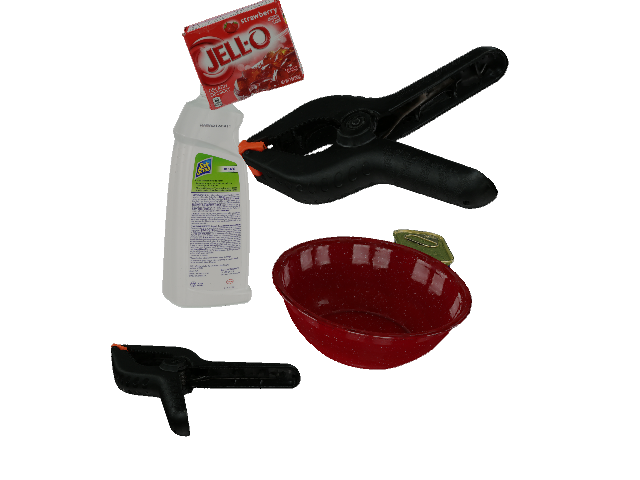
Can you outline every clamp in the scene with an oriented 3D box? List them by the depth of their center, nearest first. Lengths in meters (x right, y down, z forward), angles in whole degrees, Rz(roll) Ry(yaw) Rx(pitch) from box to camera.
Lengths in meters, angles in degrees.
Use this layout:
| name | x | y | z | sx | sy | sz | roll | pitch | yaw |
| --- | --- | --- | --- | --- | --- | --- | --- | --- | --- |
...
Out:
| name | x | y | z | sx | sy | sz | roll | pitch | yaw |
| --- | --- | --- | --- | --- | --- | --- | --- | --- | --- |
| clamp | 0.032 | -0.053 | 0.634 | 0.172 | 0.039 | 0.120 | -16 | 39 | 19 |
| clamp | -0.149 | 0.143 | 1.084 | 0.210 | 0.036 | 0.164 | 9 | 17 | 33 |

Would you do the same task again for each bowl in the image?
| name | x | y | z | sx | sy | sz | roll | pitch | yaw |
| --- | --- | --- | --- | --- | --- | --- | --- | --- | --- |
| bowl | 0.038 | 0.057 | 0.865 | 0.162 | 0.055 | 0.162 | 6 | 27 | -3 |

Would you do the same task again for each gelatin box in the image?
| name | x | y | z | sx | sy | sz | roll | pitch | yaw |
| --- | --- | --- | --- | --- | --- | --- | --- | --- | --- |
| gelatin box | -0.067 | -0.163 | 0.933 | 0.089 | 0.073 | 0.030 | -18 | 23 | 5 |

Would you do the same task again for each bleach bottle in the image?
| name | x | y | z | sx | sy | sz | roll | pitch | yaw |
| --- | --- | --- | --- | --- | --- | --- | --- | --- | --- |
| bleach bottle | -0.118 | -0.054 | 1.178 | 0.102 | 0.251 | 0.068 | -4 | 19 | -32 |

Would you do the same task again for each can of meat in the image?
| name | x | y | z | sx | sy | sz | roll | pitch | yaw |
| --- | --- | --- | --- | --- | --- | --- | --- | --- | --- |
| can of meat | 0.103 | 0.043 | 1.148 | 0.057 | 0.084 | 0.102 | 6 | 17 | -5 |
